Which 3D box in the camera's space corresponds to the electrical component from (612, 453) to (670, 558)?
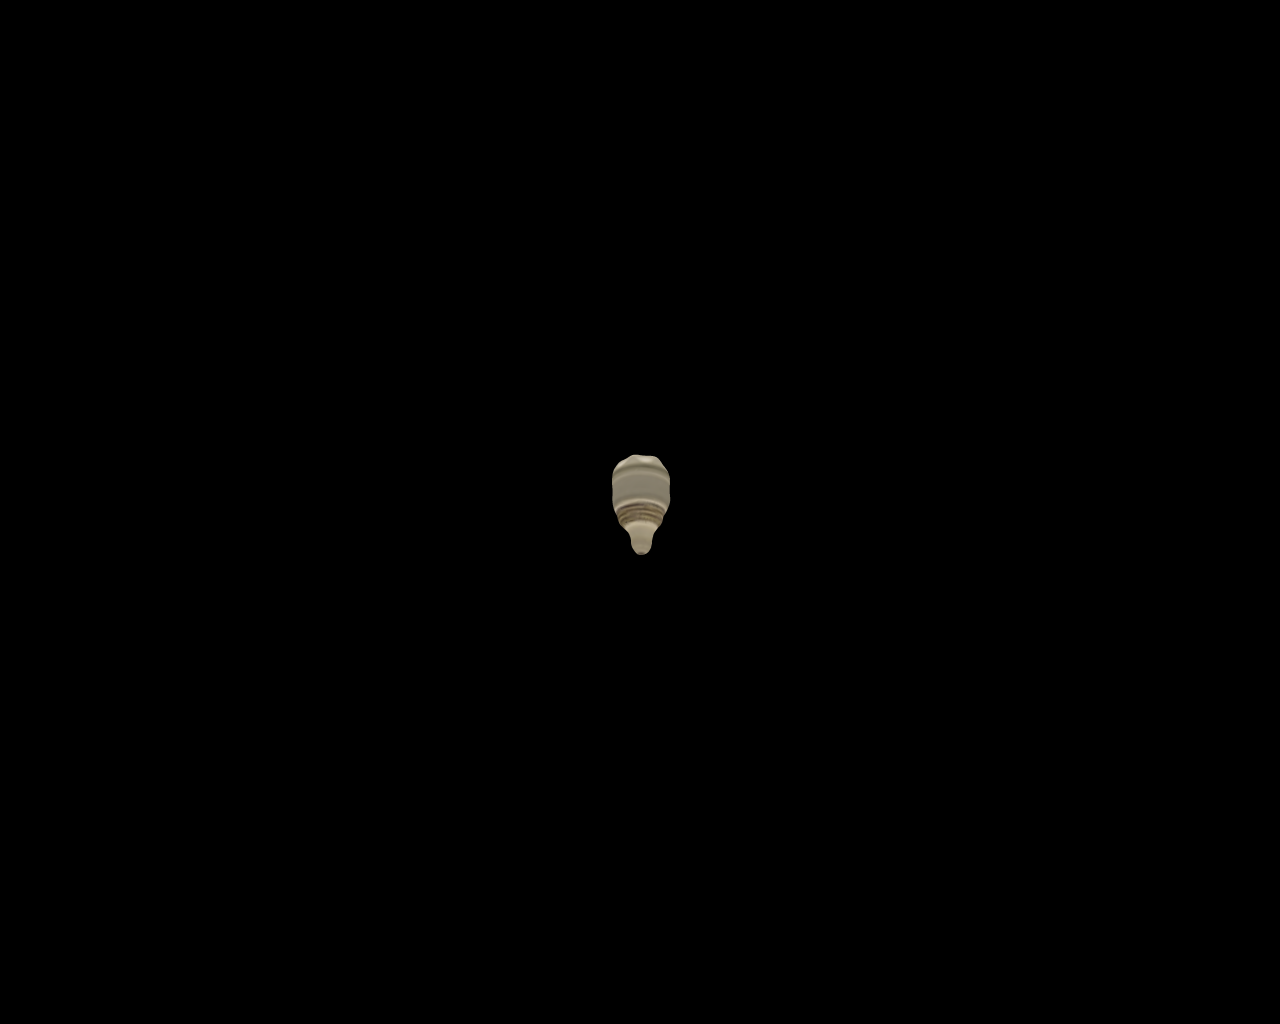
[{"bbox_3d":[0.001,-0.003,0.650,0.035,0.061,0.035,0,-24,0],"label":"electrical component"}]
